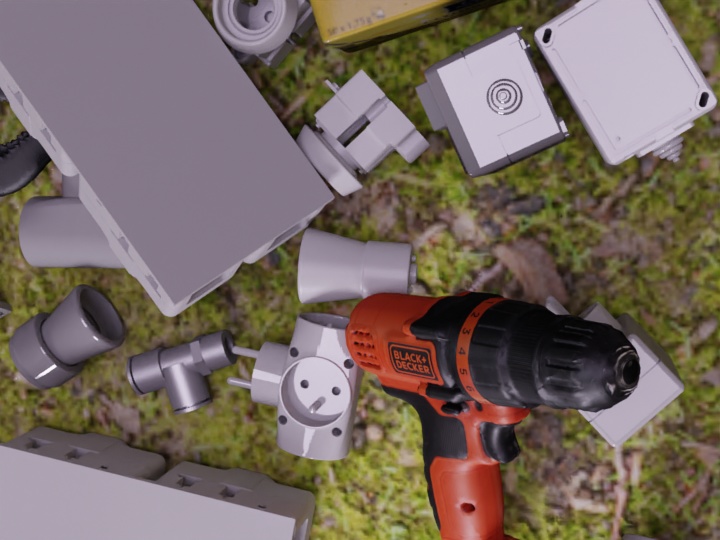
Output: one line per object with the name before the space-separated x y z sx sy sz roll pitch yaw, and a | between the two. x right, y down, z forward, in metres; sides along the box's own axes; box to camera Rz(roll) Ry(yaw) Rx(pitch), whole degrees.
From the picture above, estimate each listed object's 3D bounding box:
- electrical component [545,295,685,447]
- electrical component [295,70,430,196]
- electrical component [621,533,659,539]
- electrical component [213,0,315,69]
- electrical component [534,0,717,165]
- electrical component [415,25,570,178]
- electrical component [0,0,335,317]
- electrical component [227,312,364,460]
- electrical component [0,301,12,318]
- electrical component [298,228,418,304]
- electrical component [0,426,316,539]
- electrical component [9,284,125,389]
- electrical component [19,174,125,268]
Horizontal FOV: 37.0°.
electrical component | 0.126 0.043 0.573 0.047 0.083 0.075 -44 86 12
electrical component | -0.003 -0.075 0.608 0.055 0.048 0.066 -43 86 4
electrical component | 0.164 0.178 0.586 0.058 0.078 0.057 15 77 7
electrical component | -0.054 -0.144 0.605 0.048 0.055 0.066 43 102 5
electrical component | 0.142 -0.099 0.568 0.062 0.061 0.096 -31 89 13
electrical component | 0.070 -0.085 0.565 0.061 0.096 0.061 -24 91 13
electrical component | -0.116 -0.080 0.597 0.105 0.060 0.186 -35 88 -19
electrical component | -0.039 0.063 0.628 0.079 0.044 0.077 11 98 10
electrical component | -0.293 0.030 0.665 0.121 0.079 0.063 -27 68 13
electrical component | 0.000 0.000 0.617 0.065 0.044 0.044 5 96 6
electrical component | -0.129 0.168 0.648 0.186 0.060 0.105 12 98 10
electrical component | -0.178 0.041 0.654 0.055 0.045 0.045 -33 88 13
electrical component | -0.159 -0.041 0.643 0.077 0.043 0.079 1 95 11
